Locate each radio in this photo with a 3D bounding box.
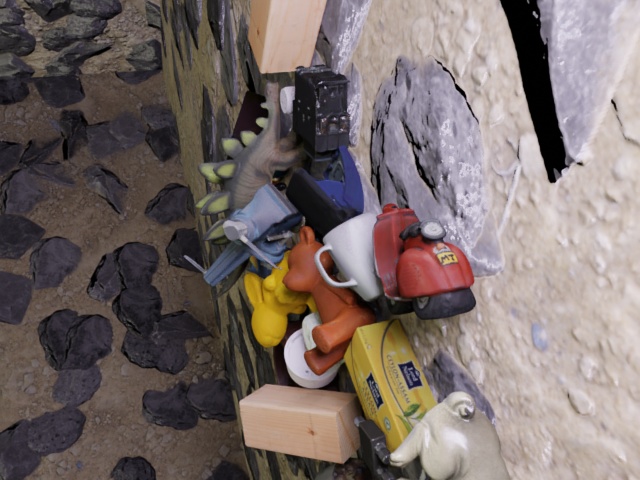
[{"bbox_3d":[-0.156,-0.213,1.180,0.229,0.073,0.131,130,156,-65],"label":"radio"}]

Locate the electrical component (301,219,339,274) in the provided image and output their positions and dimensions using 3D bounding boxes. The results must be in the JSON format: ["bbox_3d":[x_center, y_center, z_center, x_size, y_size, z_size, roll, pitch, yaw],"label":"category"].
[{"bbox_3d":[-0.002,-0.003,0.943,0.075,0.048,0.119,-140,44,-62],"label":"electrical component"}]

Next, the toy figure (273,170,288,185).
[{"bbox_3d":[-0.102,-0.153,1.154,0.064,0.058,0.154,-64,10,-15],"label":"toy figure"}]

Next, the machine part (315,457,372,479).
[{"bbox_3d":[0.040,0.459,1.015,0.243,0.079,0.079,114,142,-60],"label":"machine part"}]

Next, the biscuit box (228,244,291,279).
[{"bbox_3d":[-0.112,0.043,1.151,0.203,0.063,0.059,21,124,40],"label":"biscuit box"}]

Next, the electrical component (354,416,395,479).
[{"bbox_3d":[0.070,0.274,0.705,0.094,0.021,0.063,-146,46,-63],"label":"electrical component"}]

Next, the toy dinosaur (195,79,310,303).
[{"bbox_3d":[-0.136,-0.071,1.032,0.105,0.198,0.470,-123,37,-55],"label":"toy dinosaur"}]

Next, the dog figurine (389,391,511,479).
[{"bbox_3d":[0.172,0.267,0.531,0.191,0.121,0.172,38,140,43],"label":"dog figurine"}]

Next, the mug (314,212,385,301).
[{"bbox_3d":[0.054,0.030,0.722,0.107,0.109,0.081,60,152,12],"label":"mug"}]

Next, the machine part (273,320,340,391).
[{"bbox_3d":[-0.034,0.287,1.130,0.200,0.087,0.202,102,150,-47],"label":"machine part"}]

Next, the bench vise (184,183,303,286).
[{"bbox_3d":[-0.125,0.007,0.911,0.129,0.240,0.224,45,-157,-5],"label":"bench vise"}]

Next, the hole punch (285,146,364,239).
[{"bbox_3d":[0.021,-0.067,0.814,0.116,0.092,0.142,51,157,4],"label":"hole punch"}]

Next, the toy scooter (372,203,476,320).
[{"bbox_3d":[0.106,0.018,0.604,0.184,0.075,0.135,158,102,-76],"label":"toy scooter"}]

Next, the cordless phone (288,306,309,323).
[{"bbox_3d":[-0.092,0.123,1.227,0.146,0.089,0.184,99,158,-44],"label":"cordless phone"}]

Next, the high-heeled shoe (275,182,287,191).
[{"bbox_3d":[-0.114,-0.080,1.247,0.248,0.086,0.145,-52,17,43],"label":"high-heeled shoe"}]

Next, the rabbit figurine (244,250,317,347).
[{"bbox_3d":[-0.081,0.112,1.001,0.163,0.122,0.173,39,108,42],"label":"rabbit figurine"}]

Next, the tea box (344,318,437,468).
[{"bbox_3d":[0.098,0.206,0.730,0.098,0.068,0.170,103,152,-51],"label":"tea box"}]

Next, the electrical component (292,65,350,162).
[{"bbox_3d":[0.000,-0.192,0.827,0.115,0.058,0.134,-126,32,-56],"label":"electrical component"}]

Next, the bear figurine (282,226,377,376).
[{"bbox_3d":[-0.006,0.086,0.834,0.196,0.132,0.120,49,148,20],"label":"bear figurine"}]
